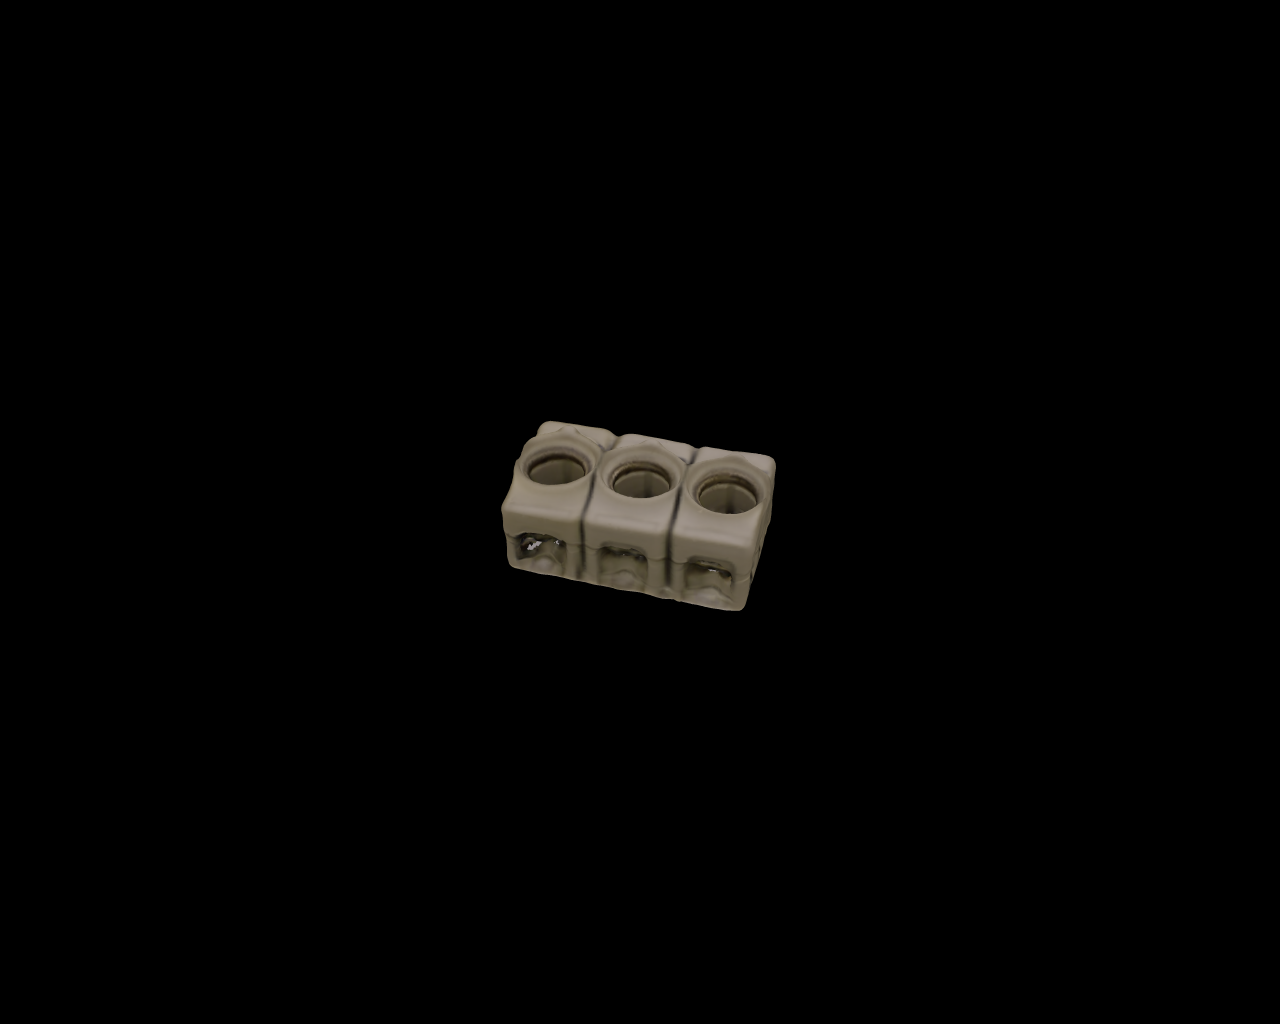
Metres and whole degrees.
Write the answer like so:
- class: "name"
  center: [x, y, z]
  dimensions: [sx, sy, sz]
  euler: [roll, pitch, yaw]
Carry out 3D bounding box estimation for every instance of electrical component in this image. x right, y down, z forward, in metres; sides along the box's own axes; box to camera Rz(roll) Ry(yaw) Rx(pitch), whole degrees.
- class: "electrical component"
  center: [0.001, -0.003, 0.650]
  dimensions: [0.150, 0.061, 0.090]
  euler: [10, 43, 11]
